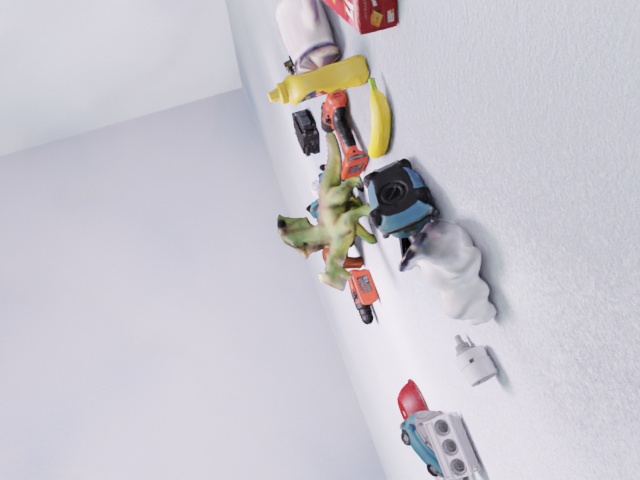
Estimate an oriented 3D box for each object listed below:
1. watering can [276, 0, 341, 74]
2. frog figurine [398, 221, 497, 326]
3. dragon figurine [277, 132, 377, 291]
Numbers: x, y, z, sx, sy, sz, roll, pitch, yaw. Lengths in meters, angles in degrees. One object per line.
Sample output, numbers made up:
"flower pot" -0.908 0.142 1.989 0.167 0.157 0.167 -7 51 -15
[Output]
"watering can" -0.040 -0.465 1.167 0.346 0.104 0.225 155 96 -82
"frog figurine" 0.206 0.049 0.774 0.160 0.125 0.134 33 153 9
"dragon figurine" 0.004 -0.067 1.321 0.120 0.243 0.415 83 165 -72
